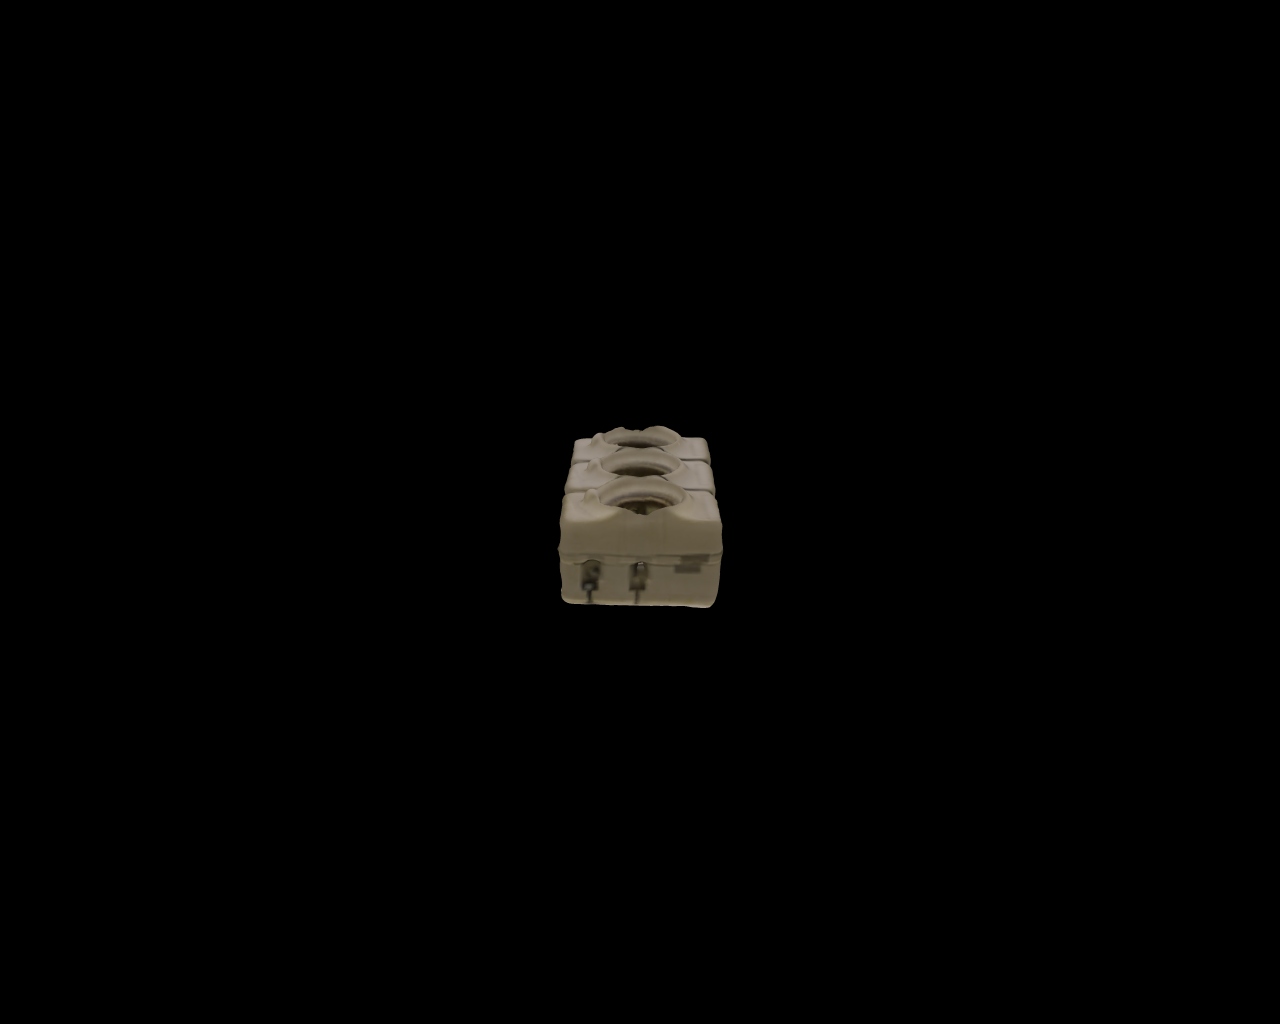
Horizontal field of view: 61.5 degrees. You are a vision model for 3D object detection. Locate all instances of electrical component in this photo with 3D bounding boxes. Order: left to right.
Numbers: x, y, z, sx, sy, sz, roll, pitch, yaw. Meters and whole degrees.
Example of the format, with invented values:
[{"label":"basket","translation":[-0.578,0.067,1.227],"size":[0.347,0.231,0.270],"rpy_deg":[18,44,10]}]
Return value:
[{"label":"electrical component","translation":[0.001,-0.003,0.650],"size":[0.089,0.061,0.150],"rpy_deg":[0,21,0]}]
